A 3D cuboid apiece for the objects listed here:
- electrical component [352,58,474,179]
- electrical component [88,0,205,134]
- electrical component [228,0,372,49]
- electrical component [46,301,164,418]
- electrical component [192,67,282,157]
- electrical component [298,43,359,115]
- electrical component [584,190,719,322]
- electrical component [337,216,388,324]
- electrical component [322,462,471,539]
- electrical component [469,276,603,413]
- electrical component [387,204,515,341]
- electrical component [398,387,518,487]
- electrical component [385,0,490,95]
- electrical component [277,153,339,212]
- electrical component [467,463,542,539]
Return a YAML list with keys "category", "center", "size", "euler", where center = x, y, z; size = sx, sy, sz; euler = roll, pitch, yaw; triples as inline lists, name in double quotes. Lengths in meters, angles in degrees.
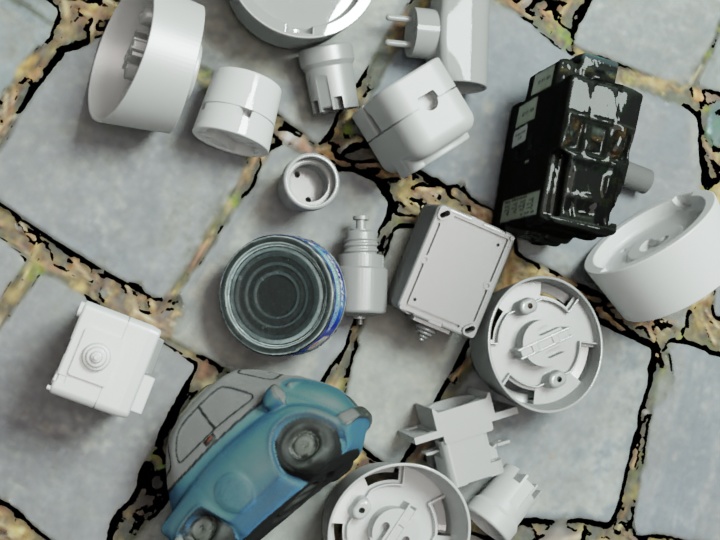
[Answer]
- category: "electrical component"
  center: [0.039, -0.105, 0.765]
  size: [0.054, 0.095, 0.059]
  euler: [-33, 95, -13]
- category: "electrical component"
  center: [-0.143, -0.142, 0.726]
  size: [0.064, 0.099, 0.099]
  euler: [14, 84, -19]
- category: "electrical component"
  center: [-0.046, -0.211, 0.769]
  size: [0.108, 0.060, 0.108]
  euler: [1, 87, -13]
- category: "electrical component"
  center: [-0.164, 0.059, 0.707]
  size: [0.061, 0.096, 0.061]
  euler: [22, 82, -12]
- category: "electrical component"
  center: [-0.085, -0.111, 0.758]
  size: [0.055, 0.055, 0.047]
  euler: [17, 79, -12]
- category: "electrical component"
  center: [-0.022, -0.139, 0.782]
  size: [0.040, 0.040, 0.046]
  euler: [-11, 95, -14]
- category: "electrical component"
  center: [0.230, -0.005, 0.803]
  size: [0.108, 0.108, 0.060]
  euler: [-37, 102, -13]
- category: "electrical component"
  center: [0.000, 0.000, 0.779]
  size: [0.040, 0.040, 0.078]
  euler: [2, 86, -13]
- category: "electrical component"
  center: [0.023, 0.183, 0.762]
  size: [0.099, 0.064, 0.099]
  euler: [1, 87, -14]
- category: "electrical component"
  center: [0.131, 0.054, 0.795]
  size: [0.099, 0.064, 0.099]
  euler: [1, 87, -13]
- category: "electrical component"
  center: [0.061, 0.006, 0.786]
  size: [0.062, 0.061, 0.096]
  euler: [23, 90, -11]
- category: "electrical component"
  center: [0.075, 0.124, 0.789]
  size: [0.081, 0.042, 0.063]
  euler: [-14, 92, -13]
- category: "electrical component"
  center: [0.057, -0.174, 0.800]
  size: [0.079, 0.044, 0.077]
  euler: [3, 86, -13]
- category: "electrical component"
  center: [-0.039, -0.061, 0.770]
  size: [0.040, 0.046, 0.040]
  euler: [1, 87, -14]
- category: "electrical component"
  center: [0.107, 0.172, 0.796]
  size: [0.040, 0.040, 0.046]
  euler: [45, 73, -7]
